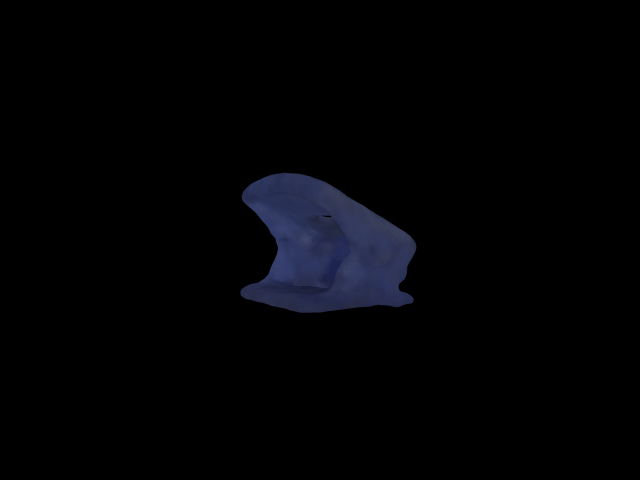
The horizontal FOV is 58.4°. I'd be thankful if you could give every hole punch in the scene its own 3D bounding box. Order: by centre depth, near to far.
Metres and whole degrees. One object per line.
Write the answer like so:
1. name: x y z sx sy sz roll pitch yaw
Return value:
1. hole punch: 0.004 0.001 0.400 0.101 0.091 0.108 -1 2 -34
